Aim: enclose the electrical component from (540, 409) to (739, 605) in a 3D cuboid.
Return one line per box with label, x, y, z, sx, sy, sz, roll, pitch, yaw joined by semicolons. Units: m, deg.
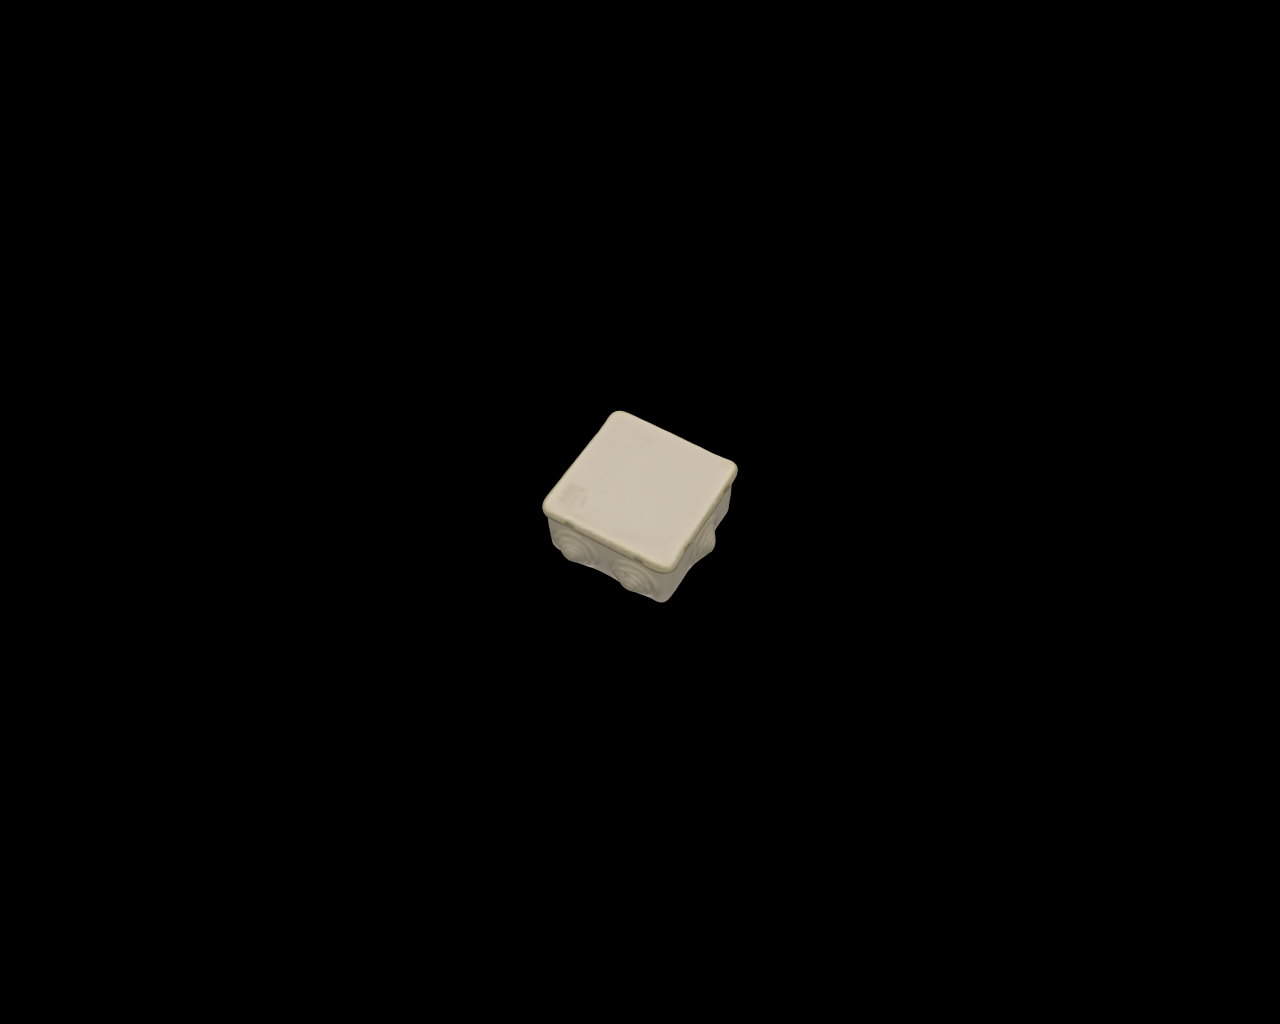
electrical component;0.001;-0.003;0.650;0.100;0.100;0.048;26;-30;17
